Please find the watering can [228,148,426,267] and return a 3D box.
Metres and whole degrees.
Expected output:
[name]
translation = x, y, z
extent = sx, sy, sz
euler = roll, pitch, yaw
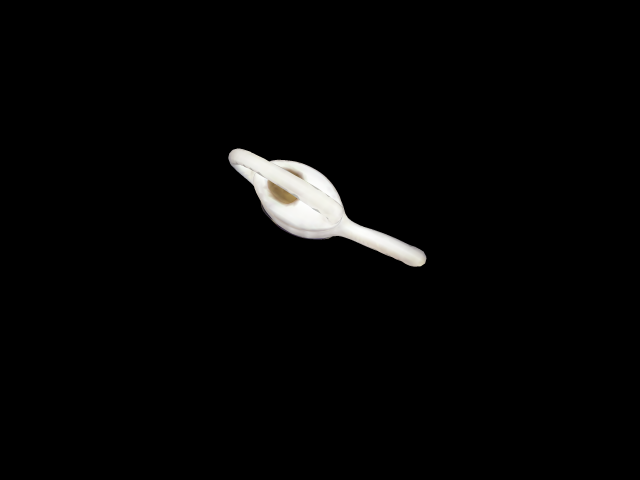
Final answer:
[watering can]
translation = 0.003, -0.043, 0.850
extent = 0.348, 0.104, 0.223
euler = 32, -5, 4
